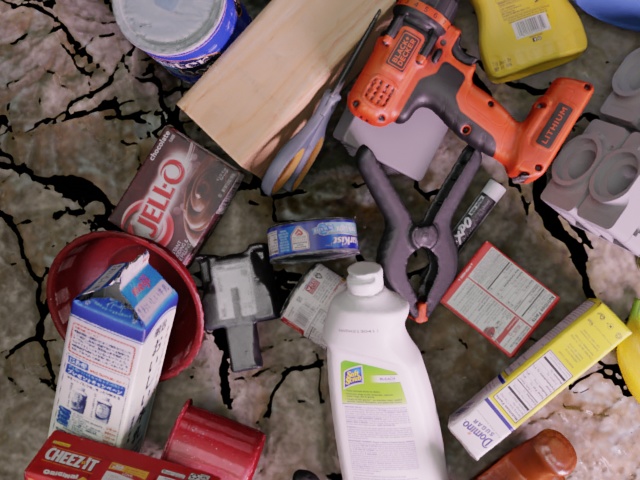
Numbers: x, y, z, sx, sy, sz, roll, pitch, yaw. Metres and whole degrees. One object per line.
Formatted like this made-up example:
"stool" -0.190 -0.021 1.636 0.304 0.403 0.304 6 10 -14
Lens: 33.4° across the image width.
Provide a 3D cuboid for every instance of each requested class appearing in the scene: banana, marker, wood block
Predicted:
"banana" 0.335 0.147 0.974 0.069 0.037 0.198 -42 83 5
"marker" 0.134 -0.005 1.018 0.020 0.020 0.121 37 92 8
"wood block" -0.026 -0.168 1.013 0.090 0.090 0.206 44 93 9

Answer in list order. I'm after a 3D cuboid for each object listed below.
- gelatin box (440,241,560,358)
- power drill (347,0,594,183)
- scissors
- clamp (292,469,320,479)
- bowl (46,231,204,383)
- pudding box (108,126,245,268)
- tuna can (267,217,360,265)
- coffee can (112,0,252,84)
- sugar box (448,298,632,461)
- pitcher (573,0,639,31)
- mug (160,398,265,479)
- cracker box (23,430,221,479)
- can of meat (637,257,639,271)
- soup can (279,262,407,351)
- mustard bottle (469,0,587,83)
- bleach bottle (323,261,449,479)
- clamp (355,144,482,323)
"gelatin box" 0.168 0.056 1.005 0.089 0.030 0.073 39 91 8
"power drill" 0.142 -0.151 0.943 0.187 0.057 0.184 31 90 0
"scissors" -0.003 -0.114 0.971 0.016 0.096 0.202 36 131 11
"clamp" 0.028 0.308 0.988 0.210 0.036 0.165 33 130 -6
"bowl" -0.177 0.055 1.021 0.162 0.055 0.162 7 116 14
"pudding box" -0.140 -0.041 1.047 0.090 0.039 0.113 33 92 8
"tuna can" -0.007 0.001 1.004 0.086 0.086 0.034 -7 84 7
"coffee can" -0.125 -0.209 1.003 0.103 0.140 0.103 0 87 7
"sugar box" 0.195 0.124 0.966 0.176 0.093 0.048 -43 82 4
"pitcher" 0.303 -0.319 0.944 0.149 0.145 0.243 21 88 4
"mug" -0.105 0.217 1.008 0.081 0.093 0.117 20 106 4
"cracker box" -0.182 0.291 0.974 0.164 0.072 0.214 13 120 9
"can of meat" 0.344 0.022 0.956 0.102 0.084 0.057 25 91 8
"soup can" 0.021 0.075 1.005 0.102 0.068 0.068 33 91 8
"mustard bottle" 0.177 -0.251 1.006 0.096 0.058 0.191 -18 85 4
"bleach bottle" 0.060 0.136 0.943 0.102 0.068 0.251 -3 114 10
"clamp" 0.100 -0.012 0.985 0.120 0.039 0.171 -10 103 -8
